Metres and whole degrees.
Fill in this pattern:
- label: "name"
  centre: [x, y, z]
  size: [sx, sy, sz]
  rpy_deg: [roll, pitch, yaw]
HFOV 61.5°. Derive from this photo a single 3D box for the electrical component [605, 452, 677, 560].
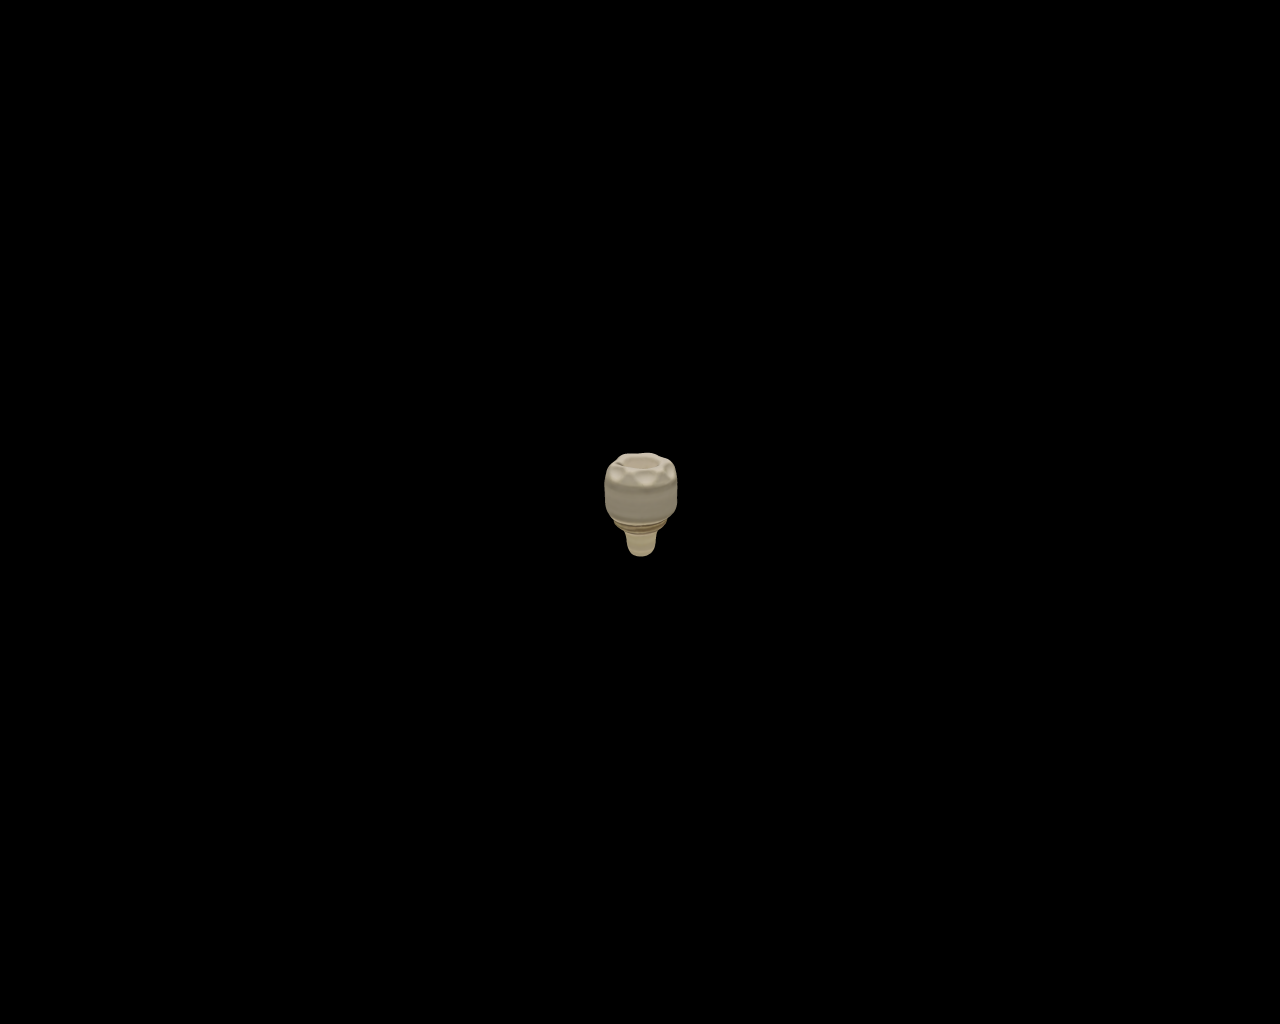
- label: "electrical component"
  centre: [0.001, -0.003, 0.650]
  size: [0.043, 0.062, 0.043]
  rpy_deg: [0, 22, 0]
